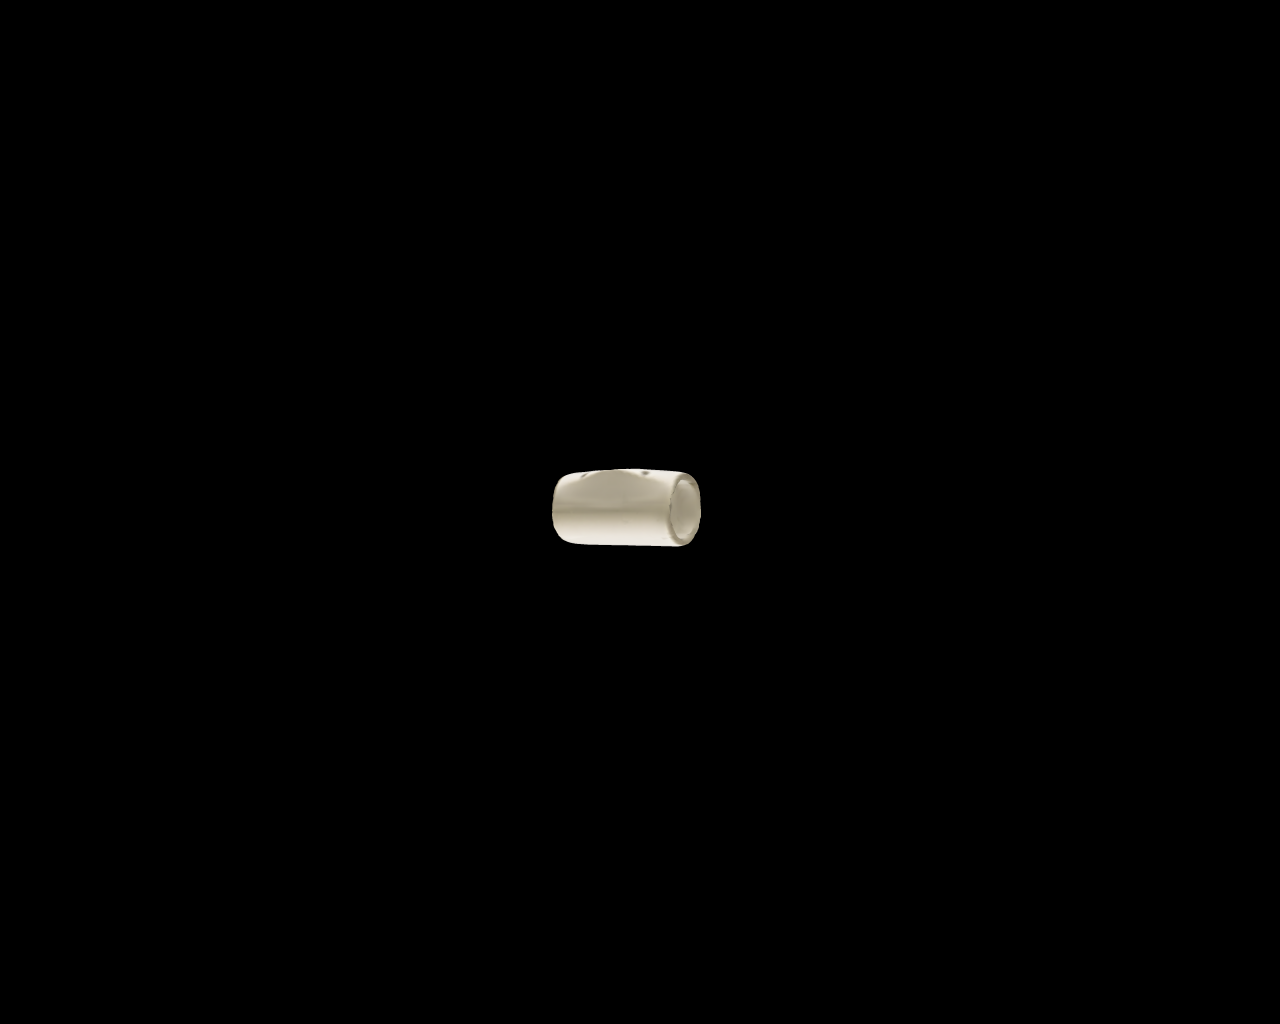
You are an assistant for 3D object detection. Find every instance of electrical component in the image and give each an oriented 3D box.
[{"bbox_3d":[0.001,-0.003,0.650,0.077,0.043,0.079,0,0,28],"label":"electrical component"}]
